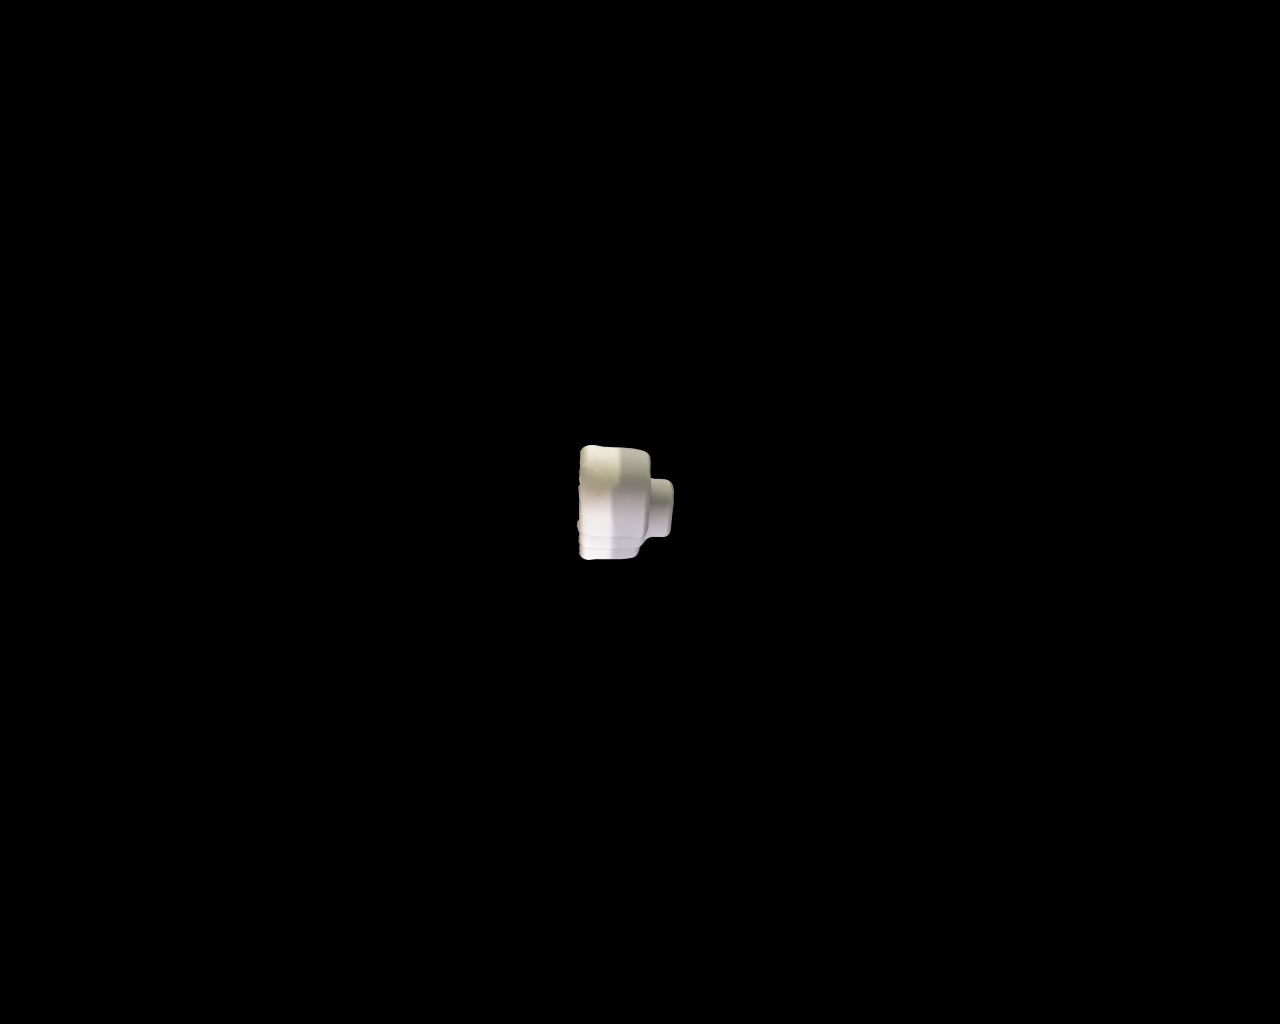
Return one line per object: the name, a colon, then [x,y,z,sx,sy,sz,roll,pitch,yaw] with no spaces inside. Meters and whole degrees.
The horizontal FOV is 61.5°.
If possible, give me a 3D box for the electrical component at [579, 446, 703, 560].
electrical component: [0.001,-0.003,0.650,0.074,0.052,0.138,1,-11,-4]
